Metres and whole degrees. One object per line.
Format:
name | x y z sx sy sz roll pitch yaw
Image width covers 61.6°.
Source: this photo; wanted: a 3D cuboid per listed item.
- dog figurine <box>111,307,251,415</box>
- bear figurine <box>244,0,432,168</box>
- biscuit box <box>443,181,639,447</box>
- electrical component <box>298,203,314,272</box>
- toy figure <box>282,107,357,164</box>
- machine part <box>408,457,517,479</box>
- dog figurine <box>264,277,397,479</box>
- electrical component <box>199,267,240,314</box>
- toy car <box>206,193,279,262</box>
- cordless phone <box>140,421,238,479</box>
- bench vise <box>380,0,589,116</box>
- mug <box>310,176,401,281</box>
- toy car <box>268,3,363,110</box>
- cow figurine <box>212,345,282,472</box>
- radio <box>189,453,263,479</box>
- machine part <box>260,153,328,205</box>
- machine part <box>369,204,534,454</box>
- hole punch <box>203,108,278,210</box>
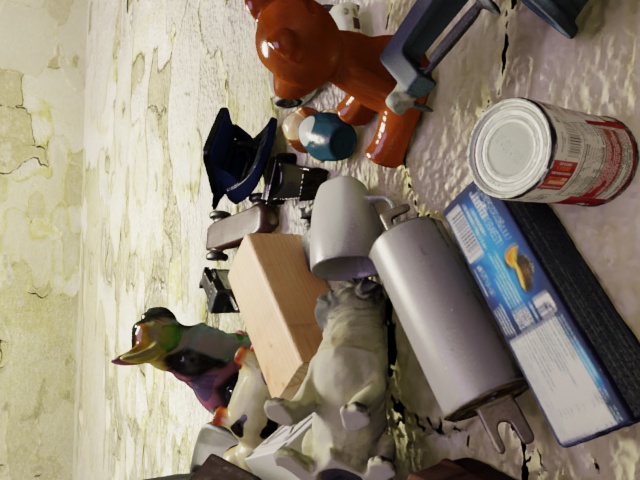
dog figurine | -0.200 0.197 0.826 0.108 0.219 0.191 -24 69 58
bear figurine | 0.012 -0.156 0.526 0.120 0.196 0.131 60 137 35
biscuit box | 0.167 0.041 0.401 0.059 0.063 0.203 -52 47 44
electrical component | -0.001 0.000 0.680 0.078 0.045 0.102 -35 61 50
toy figure | -0.009 -0.140 0.689 0.064 0.057 0.155 -49 35 -5
machine part | 0.133 0.299 0.426 0.201 0.087 0.201 9 95 58
dog figurine | 0.038 0.152 0.564 0.121 0.190 0.172 6 122 17
electrical component | -0.144 0.092 0.875 0.119 0.075 0.047 48 128 43
toy car | -0.131 -0.016 0.874 0.202 0.053 0.089 -17 70 52
cordless phone | -0.200 0.355 0.851 0.089 0.184 0.146 51 131 51
bench vise | 0.122 -0.210 0.418 0.240 0.129 0.224 -50 58 28
mug | 0.036 -0.020 0.597 0.110 0.080 0.107 -24 61 36
toy car | -0.012 -0.232 0.696 0.202 0.056 0.073 -17 81 57
cow figurine | -0.079 0.252 0.747 0.127 0.085 0.194 20 94 20
radio | -0.050 0.350 0.606 0.229 0.073 0.131 52 149 -18
machine part | -0.040 -0.081 0.742 0.139 0.039 0.084 20 90 56
machine part | 0.109 0.065 0.476 0.079 0.079 0.243 -55 47 41
hole punch | -0.116 -0.123 0.813 0.115 0.092 0.142 95 -178 -56
